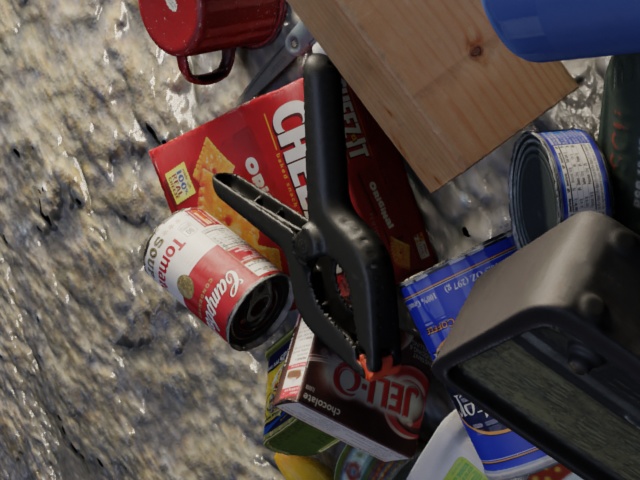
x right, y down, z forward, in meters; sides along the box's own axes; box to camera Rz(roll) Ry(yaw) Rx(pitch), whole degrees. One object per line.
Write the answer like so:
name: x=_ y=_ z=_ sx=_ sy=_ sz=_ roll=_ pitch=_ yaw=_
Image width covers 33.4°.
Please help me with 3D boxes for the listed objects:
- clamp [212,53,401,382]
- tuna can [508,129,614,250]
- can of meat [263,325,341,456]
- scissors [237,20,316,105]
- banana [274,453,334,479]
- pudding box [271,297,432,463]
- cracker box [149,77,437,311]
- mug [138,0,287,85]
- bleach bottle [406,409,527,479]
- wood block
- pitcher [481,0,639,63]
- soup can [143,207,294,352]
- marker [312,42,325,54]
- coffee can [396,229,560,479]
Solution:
clamp: x=-0.005 y=0.001 z=0.733 sx=0.165 sy=0.036 sz=0.210 roll=-35 pitch=72 yaw=51
tuna can: x=0.138 y=-0.021 z=0.618 sx=0.086 sy=0.033 sz=0.086 roll=174 pitch=90 yaw=-82
can of meat: x=-0.004 y=0.118 z=0.855 sx=0.102 sy=0.057 sz=0.084 roll=-43 pitch=35 yaw=46
scissors: x=-0.001 y=-0.141 z=0.806 sx=0.096 sy=0.016 sz=0.202 roll=51 pitch=136 yaw=19
banana: x=0.019 y=0.268 z=0.921 sx=0.037 sy=0.069 sz=0.198 roll=40 pitch=-146 yaw=-86
pudding box: x=0.028 y=0.101 z=0.782 sx=0.039 sy=0.113 sz=0.090 roll=-27 pitch=41 yaw=51
cracker box: x=-0.029 y=-0.028 z=0.840 sx=0.214 sy=0.071 sz=0.164 roll=-16 pitch=94 yaw=48
mug: x=-0.088 y=-0.177 z=0.834 sx=0.093 sy=0.081 sz=0.117 roll=31 pitch=126 yaw=35
bleach bottle: x=0.175 y=0.227 z=0.738 sx=0.251 sy=0.067 sz=0.103 roll=39 pitch=122 yaw=24
wood block: x=0.049 y=-0.141 z=0.648 sx=0.206 sy=0.090 sz=0.090 roll=53 pitch=172 yaw=1
pitcher: x=0.196 y=-0.161 z=0.480 sx=0.243 sy=0.149 sz=0.145 roll=-3 pitch=127 yaw=36
soup can: x=-0.077 y=0.028 z=0.809 sx=0.102 sy=0.068 sz=0.069 roll=36 pitch=129 yaw=30
marker: x=0.039 y=-0.165 z=0.729 sx=0.121 sy=0.020 sz=0.020 roll=-41 pitch=75 yaw=33
coffee can: x=0.125 y=0.071 z=0.695 sx=0.103 sy=0.102 sz=0.140 roll=-31 pitch=82 yaw=48
